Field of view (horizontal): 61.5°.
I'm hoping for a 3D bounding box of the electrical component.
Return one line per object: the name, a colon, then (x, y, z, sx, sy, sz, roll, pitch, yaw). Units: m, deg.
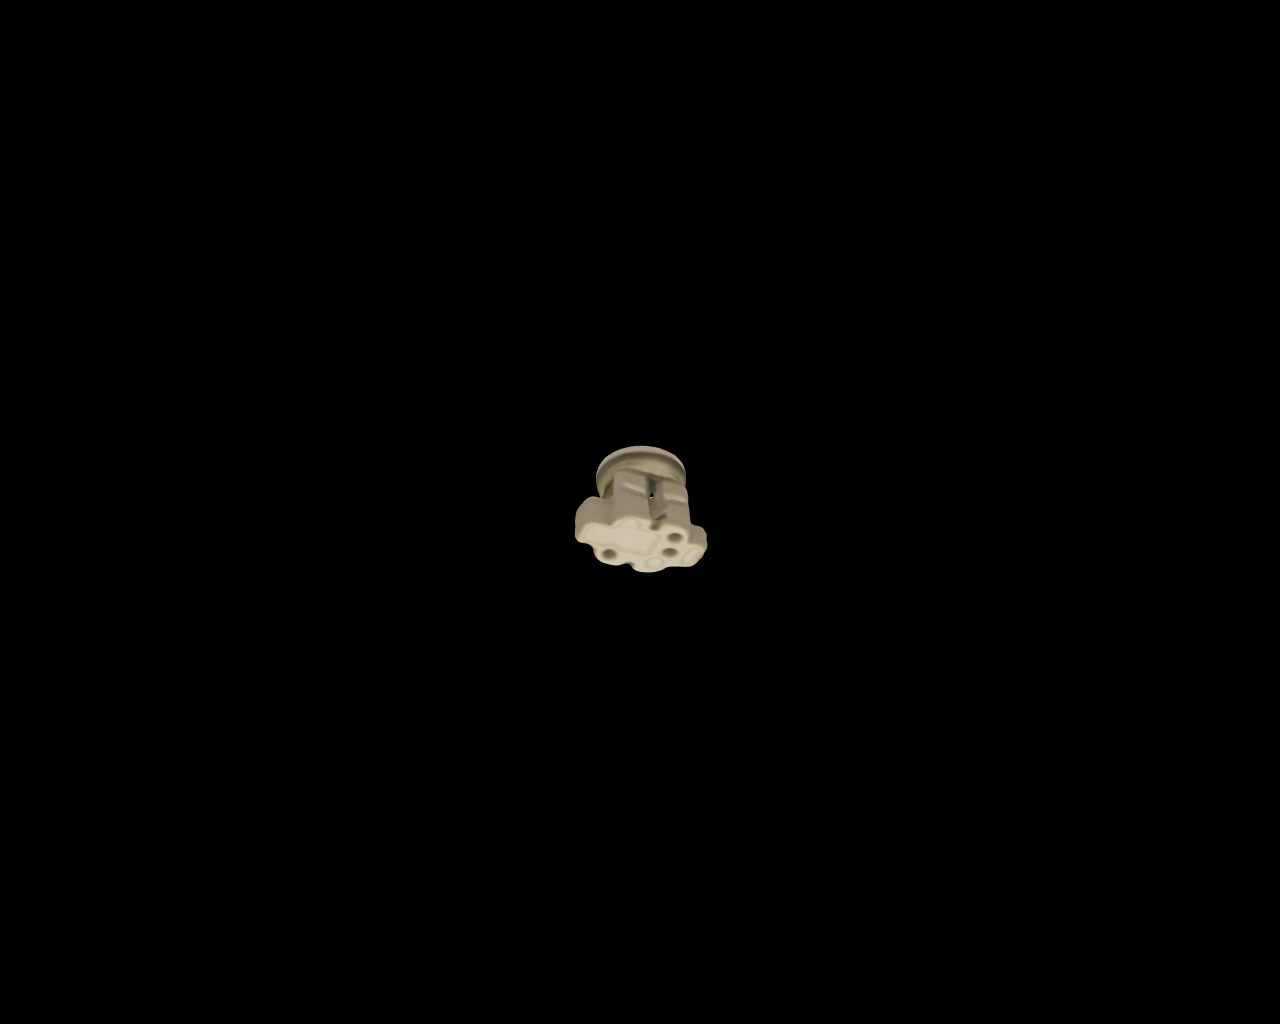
electrical component: (0.001, -0.003, 0.650, 0.078, 0.057, 0.058, 14, -40, -17)
